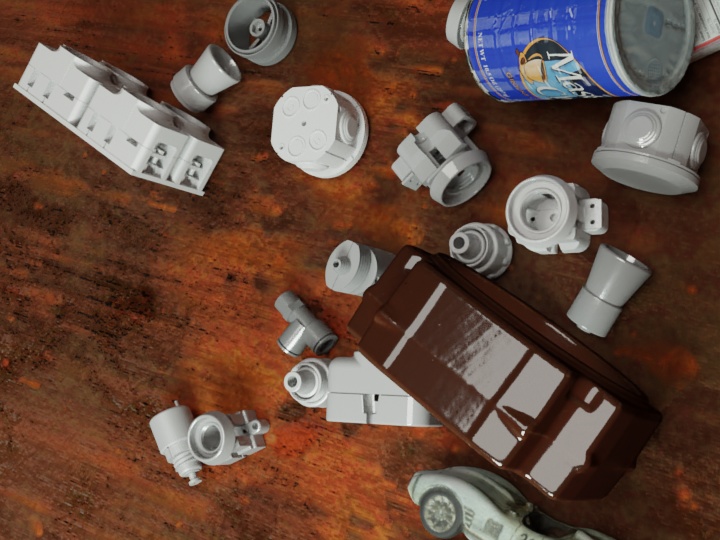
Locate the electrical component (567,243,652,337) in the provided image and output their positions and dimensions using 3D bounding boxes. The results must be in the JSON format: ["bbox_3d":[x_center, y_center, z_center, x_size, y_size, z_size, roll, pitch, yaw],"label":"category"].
[{"bbox_3d":[0.189,0.018,0.827,0.044,0.044,0.065,36,105,28],"label":"electrical component"}]

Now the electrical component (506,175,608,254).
[{"bbox_3d":[0.149,-0.043,0.847,0.078,0.057,0.058,-3,82,29],"label":"electrical component"}]

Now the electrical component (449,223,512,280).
[{"bbox_3d":[0.093,-0.018,0.872,0.048,0.062,0.048,-4,81,28],"label":"electrical component"}]

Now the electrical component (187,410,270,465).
[{"bbox_3d":[-0.123,0.152,0.973,0.066,0.055,0.048,-28,70,23],"label":"electrical component"}]

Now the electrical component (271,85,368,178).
[{"bbox_3d":[-0.037,-0.126,0.966,0.080,0.051,0.080,-4,81,29],"label":"electrical component"}]

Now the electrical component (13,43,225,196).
[{"bbox_3d":[-0.232,-0.151,1.048,0.186,0.105,0.060,35,100,28],"label":"electrical component"}]

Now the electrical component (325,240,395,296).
[{"bbox_3d":[0.000,0.000,0.911,0.043,0.081,0.043,-4,81,29],"label":"electrical component"}]

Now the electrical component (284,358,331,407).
[{"bbox_3d":[-0.042,0.097,0.932,0.043,0.062,0.043,-4,82,29],"label":"electrical component"}]

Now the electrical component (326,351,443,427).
[{"bbox_3d":[0.022,0.099,0.900,0.095,0.054,0.059,-1,83,29],"label":"electrical component"}]

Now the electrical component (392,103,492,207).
[{"bbox_3d":[0.072,-0.090,0.897,0.078,0.058,0.057,-45,62,17],"label":"electrical component"}]

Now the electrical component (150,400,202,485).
[{"bbox_3d":[-0.167,0.163,1.005,0.040,0.040,0.078,-34,68,21],"label":"electrical component"}]

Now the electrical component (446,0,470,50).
[{"bbox_3d":[0.106,-0.204,0.901,0.055,0.048,0.066,22,95,22],"label":"electrical component"}]

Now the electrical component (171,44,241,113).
[{"bbox_3d":[-0.150,-0.184,1.041,0.055,0.045,0.045,-36,68,21],"label":"electrical component"}]

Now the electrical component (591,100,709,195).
[{"bbox_3d":[0.218,-0.090,0.803,0.080,0.080,0.051,16,86,30],"label":"electrical component"}]
